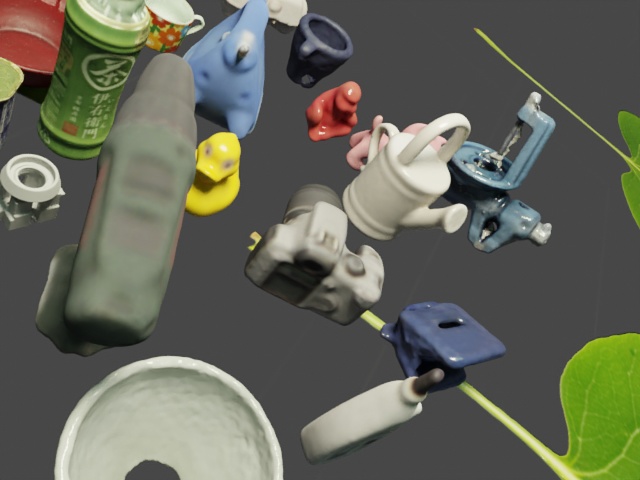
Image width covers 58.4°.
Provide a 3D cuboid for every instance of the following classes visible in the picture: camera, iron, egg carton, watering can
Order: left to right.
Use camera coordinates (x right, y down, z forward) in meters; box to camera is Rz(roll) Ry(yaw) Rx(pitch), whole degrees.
[{"bbox_3d":[-0.105,-0.255,0.746,0.119,0.141,0.258,25,45,-19],"label":"iron"},{"bbox_3d":[-0.094,-0.393,0.921,0.151,0.069,0.107,2,56,-36],"label":"egg carton"},{"bbox_3d":[0.006,0.002,0.651,0.143,0.100,0.137,28,44,-16],"label":"camera"},{"bbox_3d":[0.125,-0.084,0.742,0.173,0.193,0.101,47,42,5],"label":"watering can"}]

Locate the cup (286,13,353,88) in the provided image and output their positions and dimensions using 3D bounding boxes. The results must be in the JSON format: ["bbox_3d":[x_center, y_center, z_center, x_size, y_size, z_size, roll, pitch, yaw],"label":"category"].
[{"bbox_3d":[-0.015,-0.273,0.863,0.092,0.094,0.118,41,42,-2],"label":"cup"}]

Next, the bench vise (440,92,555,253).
[{"bbox_3d":[0.287,-0.100,0.858,0.207,0.219,0.122,40,42,-3],"label":"bench vise"}]

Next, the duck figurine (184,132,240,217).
[{"bbox_3d":[-0.116,-0.086,0.641,0.078,0.086,0.104,34,43,-10],"label":"duck figurine"}]

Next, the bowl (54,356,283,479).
[{"bbox_3d":[-0.117,0.179,0.433,0.168,0.074,0.167,21,46,-23],"label":"bowl"}]

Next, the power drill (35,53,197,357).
[{"bbox_3d":[-0.159,-0.008,0.453,0.076,0.208,0.229,17,48,-26],"label":"power drill"}]

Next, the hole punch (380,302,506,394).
[{"bbox_3d":[0.144,0.115,0.670,0.109,0.091,0.101,-3,58,-38],"label":"hole punch"}]

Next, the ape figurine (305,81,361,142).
[{"bbox_3d":[0.025,-0.191,0.829,0.078,0.092,0.076,23,45,-21],"label":"ape figurine"}]

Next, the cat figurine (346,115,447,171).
[{"bbox_3d":[0.120,-0.141,0.841,0.128,0.117,0.067,23,45,-21],"label":"cat figurine"}]

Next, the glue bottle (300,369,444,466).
[{"bbox_3d":[0.053,0.153,0.509,0.078,0.173,0.037,-1,57,-37],"label":"glue bottle"}]
